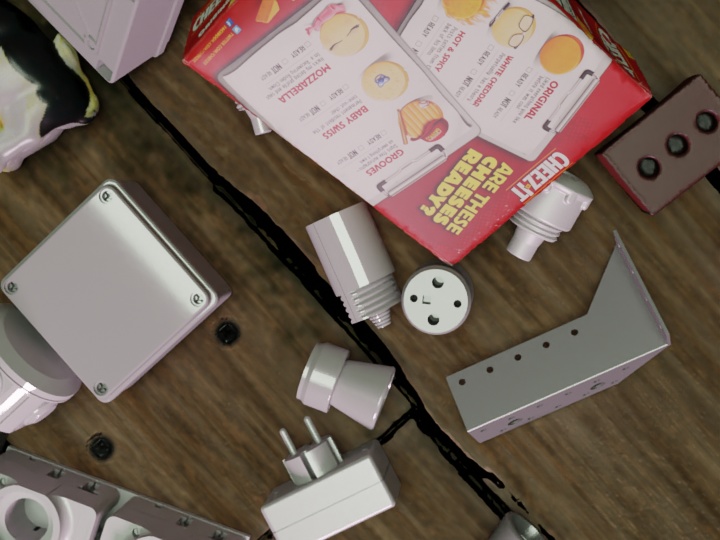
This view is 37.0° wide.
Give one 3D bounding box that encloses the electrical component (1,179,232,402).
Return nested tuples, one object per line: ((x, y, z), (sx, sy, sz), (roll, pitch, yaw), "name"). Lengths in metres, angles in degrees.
((-0.163, 0.013, 0.725), (0.109, 0.056, 0.108), (-42, 89, 8), "electrical component")

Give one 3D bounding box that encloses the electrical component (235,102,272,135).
((-0.072, -0.120, 0.714), (0.035, 0.035, 0.061), (-15, 95, 8), "electrical component")

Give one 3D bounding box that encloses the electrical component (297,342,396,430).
((-0.009, 0.076, 0.717), (0.055, 0.045, 0.045), (20, 97, 5), "electrical component")

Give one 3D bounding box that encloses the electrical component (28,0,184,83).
((-0.166, -0.193, 0.679), (0.108, 0.108, 0.056), (45, 58, 1), "electrical component")

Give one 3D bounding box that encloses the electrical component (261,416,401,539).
((-0.027, 0.136, 0.723), (0.083, 0.047, 0.075), (-27, 91, 8), "electrical component")

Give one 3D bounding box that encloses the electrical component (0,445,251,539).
((-0.185, 0.208, 0.742), (0.186, 0.060, 0.105), (19, 97, 5), "electrical component")

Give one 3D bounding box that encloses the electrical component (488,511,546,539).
((0.092, 0.199, 0.718), (0.044, 0.044, 0.065), (43, 103, 2), "electrical component")

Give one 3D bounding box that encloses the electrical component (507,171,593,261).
((0.117, -0.036, 0.694), (0.048, 0.048, 0.062), (29, 105, 4), "electrical component")

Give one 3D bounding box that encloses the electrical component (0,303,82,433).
((-0.233, 0.066, 0.727), (0.051, 0.080, 0.080), (-41, 89, 14), "electrical component")

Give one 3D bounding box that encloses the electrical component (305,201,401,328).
((0.000, 0.000, 0.710), (0.043, 0.043, 0.081), (-24, 92, 8), "electrical component")

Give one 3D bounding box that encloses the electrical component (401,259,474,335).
((0.051, 0.017, 0.699), (0.045, 0.055, 0.045), (1, 95, 7), "electrical component")
